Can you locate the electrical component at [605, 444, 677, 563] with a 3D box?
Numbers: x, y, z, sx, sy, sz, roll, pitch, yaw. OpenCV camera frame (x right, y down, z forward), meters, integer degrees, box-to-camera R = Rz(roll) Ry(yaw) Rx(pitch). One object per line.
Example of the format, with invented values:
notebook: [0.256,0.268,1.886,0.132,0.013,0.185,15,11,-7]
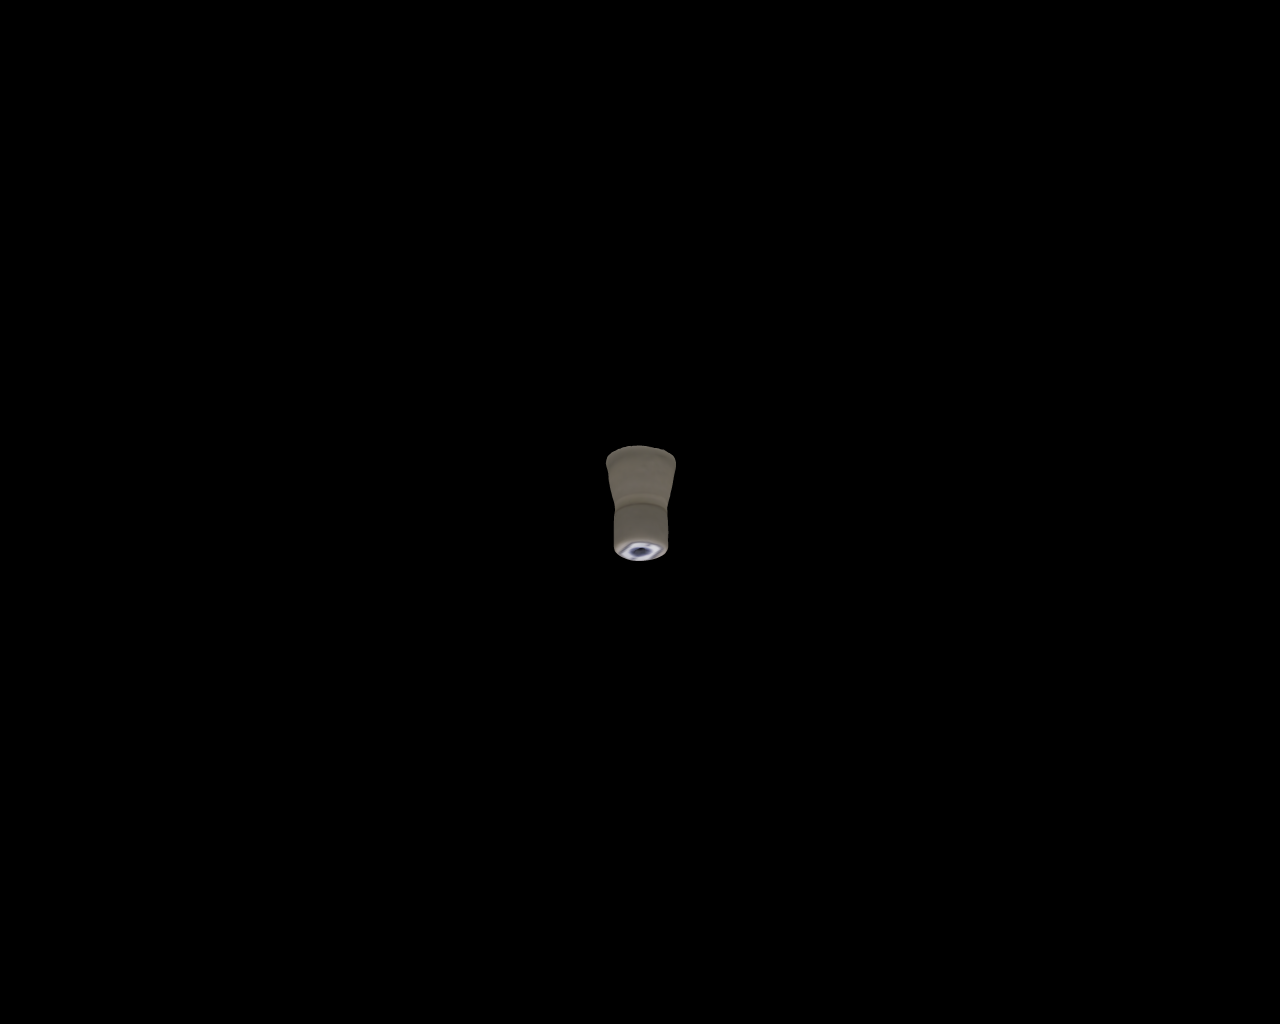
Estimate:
electrical component: [0.001,-0.003,0.650,0.044,0.065,0.044,0,-27,0]
